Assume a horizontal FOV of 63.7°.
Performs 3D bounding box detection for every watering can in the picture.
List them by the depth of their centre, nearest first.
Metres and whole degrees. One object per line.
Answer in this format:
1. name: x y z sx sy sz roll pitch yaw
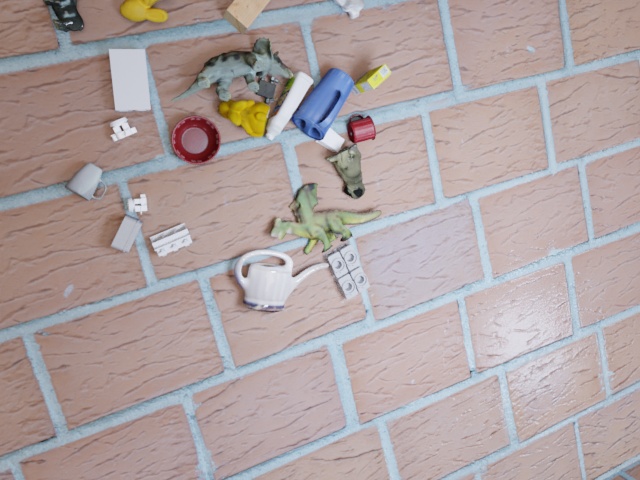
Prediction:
1. watering can: -0.143 0.153 1.849 0.347 0.104 0.224 9 94 -20

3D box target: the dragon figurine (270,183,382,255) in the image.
1. dragon figurine: 0.006 -0.095 1.880 0.413 0.122 0.241 -31 97 -15

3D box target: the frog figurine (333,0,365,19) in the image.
1. frog figurine: 0.108 -0.882 1.839 0.139 0.124 0.156 -47 145 -16
